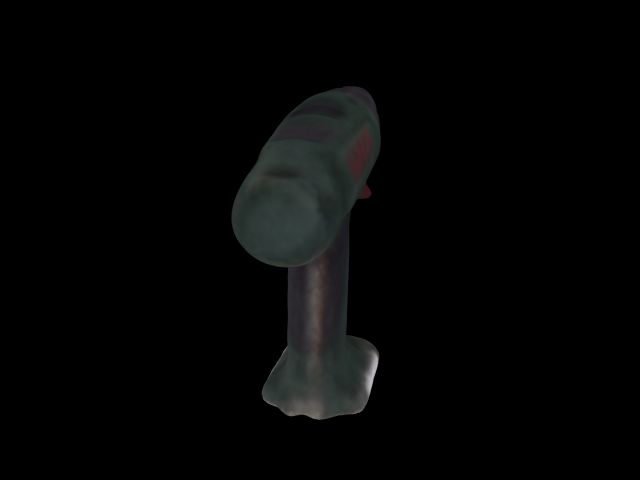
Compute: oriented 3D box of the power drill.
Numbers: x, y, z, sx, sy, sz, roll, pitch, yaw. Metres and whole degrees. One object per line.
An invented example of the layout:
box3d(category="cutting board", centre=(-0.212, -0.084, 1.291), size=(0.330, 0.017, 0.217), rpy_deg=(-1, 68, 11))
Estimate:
box3d(category="power drill", centre=(0.004, 0.001, 0.400), size=(0.075, 0.208, 0.230), rpy_deg=(3, 16, 11))
